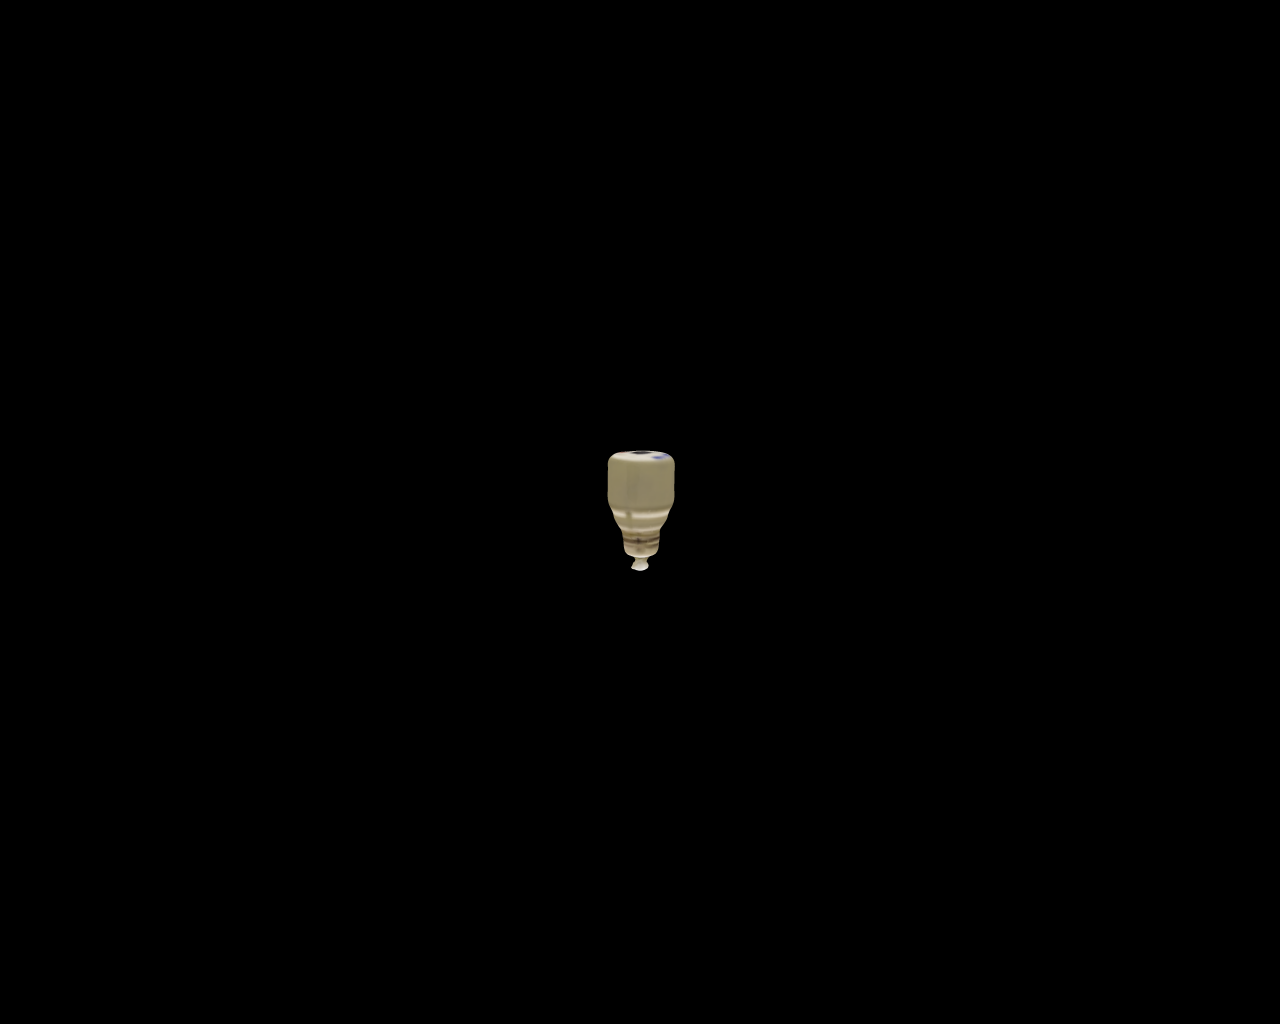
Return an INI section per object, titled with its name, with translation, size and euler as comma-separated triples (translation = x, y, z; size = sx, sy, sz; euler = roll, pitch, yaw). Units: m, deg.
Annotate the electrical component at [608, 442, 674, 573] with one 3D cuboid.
[electrical component]
translation = 0.001, -0.003, 0.650
size = 0.040, 0.078, 0.040
euler = 0, 11, 0
